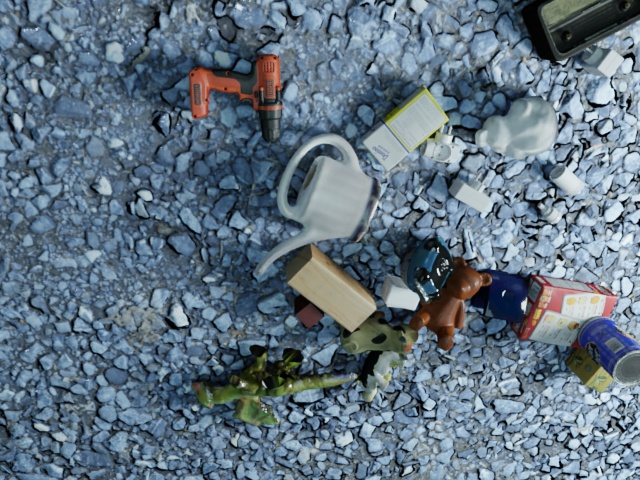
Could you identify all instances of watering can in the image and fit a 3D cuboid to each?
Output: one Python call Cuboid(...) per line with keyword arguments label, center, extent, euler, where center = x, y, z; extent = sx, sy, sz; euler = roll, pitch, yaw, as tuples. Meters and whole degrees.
Cuboid(label="watering can", center=(0.003, -0.057, 1.136), extent=(0.223, 0.104, 0.347), euler=(21, 93, -13))

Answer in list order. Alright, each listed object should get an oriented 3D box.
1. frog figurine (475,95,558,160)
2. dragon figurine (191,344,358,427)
Cuboid(label="frog figurine", center=(0.425, -0.241, 1.117), extent=(0.160, 0.125, 0.134), euler=(-11, 133, -14))
Cuboid(label="dragon figurine", center=(-0.127, 0.399, 1.336), extent=(0.410, 0.125, 0.237), euler=(11, 128, -8))
